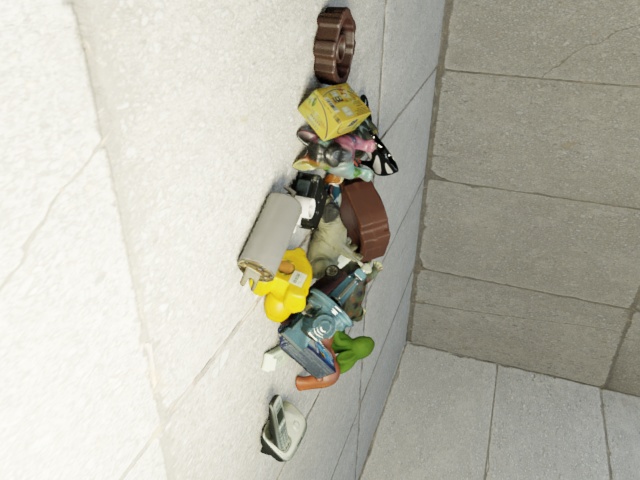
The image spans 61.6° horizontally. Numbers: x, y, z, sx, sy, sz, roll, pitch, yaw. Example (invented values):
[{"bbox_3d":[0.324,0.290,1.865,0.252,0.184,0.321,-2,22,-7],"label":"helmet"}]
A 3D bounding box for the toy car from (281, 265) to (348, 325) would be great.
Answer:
[{"bbox_3d":[-0.020,0.135,1.311,0.202,0.053,0.089,-34,145,-7],"label":"toy car"}]

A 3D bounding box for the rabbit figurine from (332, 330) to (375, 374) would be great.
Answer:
[{"bbox_3d":[0.080,0.324,1.666,0.121,0.170,0.159,82,25,-46],"label":"rabbit figurine"}]

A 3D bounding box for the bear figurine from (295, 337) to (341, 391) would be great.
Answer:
[{"bbox_3d":[-0.015,0.316,1.502,0.120,0.132,0.195,-55,133,-55],"label":"bear figurine"}]

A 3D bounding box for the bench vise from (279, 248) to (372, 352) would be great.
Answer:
[{"bbox_3d":[0.023,0.144,1.190,0.240,0.129,0.223,-47,176,-13],"label":"bench vise"}]

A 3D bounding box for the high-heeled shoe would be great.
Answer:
[{"bbox_3d":[0.175,-0.309,1.622,0.086,0.145,0.248,-59,156,-50],"label":"high-heeled shoe"}]

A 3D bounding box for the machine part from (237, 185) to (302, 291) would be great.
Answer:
[{"bbox_3d":[-0.096,-0.007,1.056,0.079,0.079,0.243,77,29,-53],"label":"machine part"}]

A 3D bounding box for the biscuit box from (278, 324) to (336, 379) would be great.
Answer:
[{"bbox_3d":[-0.030,0.278,1.345,0.202,0.063,0.059,53,17,-44],"label":"biscuit box"}]

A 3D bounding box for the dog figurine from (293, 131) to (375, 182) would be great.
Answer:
[{"bbox_3d":[0.016,-0.205,1.273,0.219,0.192,0.108,1,105,-38],"label":"dog figurine"}]

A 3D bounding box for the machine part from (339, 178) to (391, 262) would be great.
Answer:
[{"bbox_3d":[0.120,-0.056,1.484,0.200,0.087,0.201,93,-23,-62],"label":"machine part"}]

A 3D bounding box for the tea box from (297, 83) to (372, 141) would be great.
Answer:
[{"bbox_3d":[0.036,-0.291,1.213,0.068,0.098,0.169,-40,176,33],"label":"tea box"}]

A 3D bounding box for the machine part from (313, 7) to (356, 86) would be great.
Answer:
[{"bbox_3d":[0.035,-0.444,1.244,0.179,0.056,0.179,12,90,-74],"label":"machine part"}]

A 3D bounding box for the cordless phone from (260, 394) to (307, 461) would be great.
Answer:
[{"bbox_3d":[-0.095,0.435,1.331,0.146,0.089,0.184,-51,143,-56],"label":"cordless phone"}]

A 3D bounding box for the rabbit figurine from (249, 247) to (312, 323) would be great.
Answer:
[{"bbox_3d":[-0.083,0.100,1.156,0.162,0.122,0.173,-75,179,-46],"label":"rabbit figurine"}]

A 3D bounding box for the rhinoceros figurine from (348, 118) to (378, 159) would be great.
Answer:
[{"bbox_3d":[0.104,-0.288,1.485,0.112,0.073,0.190,56,32,-30],"label":"rhinoceros figurine"}]

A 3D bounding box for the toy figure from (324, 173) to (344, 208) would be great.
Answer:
[{"bbox_3d":[0.032,-0.138,1.428,0.064,0.058,0.154,11,-90,63],"label":"toy figure"}]

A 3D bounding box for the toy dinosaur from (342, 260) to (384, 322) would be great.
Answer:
[{"bbox_3d":[0.095,0.179,1.736,0.192,0.131,0.404,-22,126,-56],"label":"toy dinosaur"}]

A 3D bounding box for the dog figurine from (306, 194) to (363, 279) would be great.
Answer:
[{"bbox_3d":[-0.002,-0.006,1.379,0.190,0.172,0.121,55,-7,-20],"label":"dog figurine"}]

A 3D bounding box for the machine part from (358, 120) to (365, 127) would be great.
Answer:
[{"bbox_3d":[0.064,-0.326,1.396,0.039,0.084,0.139,-52,165,31],"label":"machine part"}]

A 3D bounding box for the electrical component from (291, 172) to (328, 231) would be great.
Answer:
[{"bbox_3d":[-0.029,-0.091,1.253,0.134,0.058,0.115,42,58,-71],"label":"electrical component"}]
